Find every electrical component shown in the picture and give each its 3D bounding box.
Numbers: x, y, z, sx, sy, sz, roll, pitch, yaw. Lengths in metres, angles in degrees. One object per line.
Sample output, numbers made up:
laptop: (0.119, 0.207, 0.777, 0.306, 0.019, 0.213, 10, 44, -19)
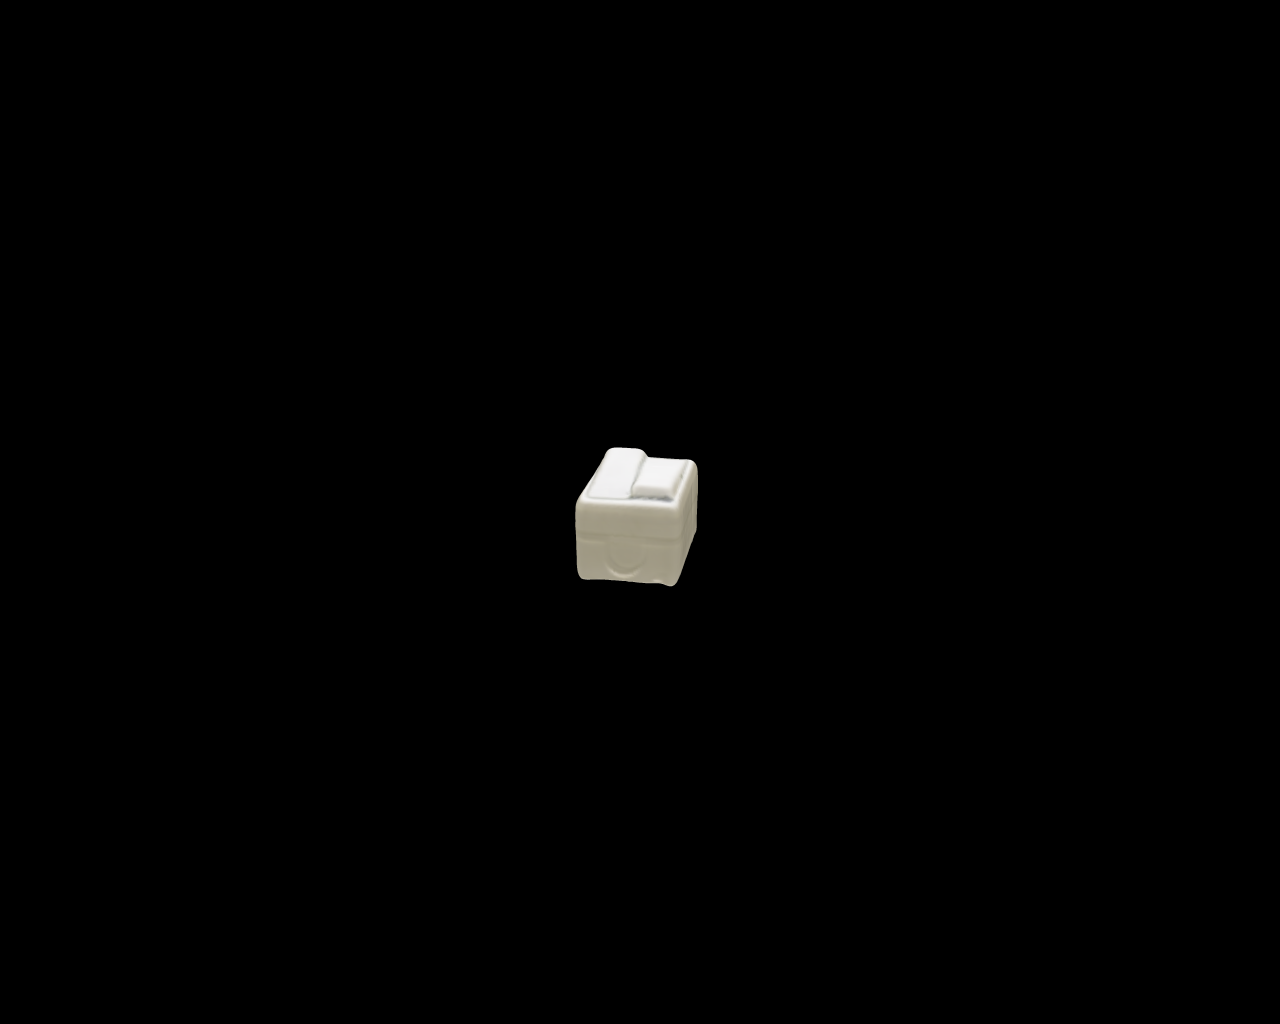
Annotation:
electrical component: (0.001, -0.003, 0.650, 0.062, 0.061, 0.096, 5, 25, 10)
